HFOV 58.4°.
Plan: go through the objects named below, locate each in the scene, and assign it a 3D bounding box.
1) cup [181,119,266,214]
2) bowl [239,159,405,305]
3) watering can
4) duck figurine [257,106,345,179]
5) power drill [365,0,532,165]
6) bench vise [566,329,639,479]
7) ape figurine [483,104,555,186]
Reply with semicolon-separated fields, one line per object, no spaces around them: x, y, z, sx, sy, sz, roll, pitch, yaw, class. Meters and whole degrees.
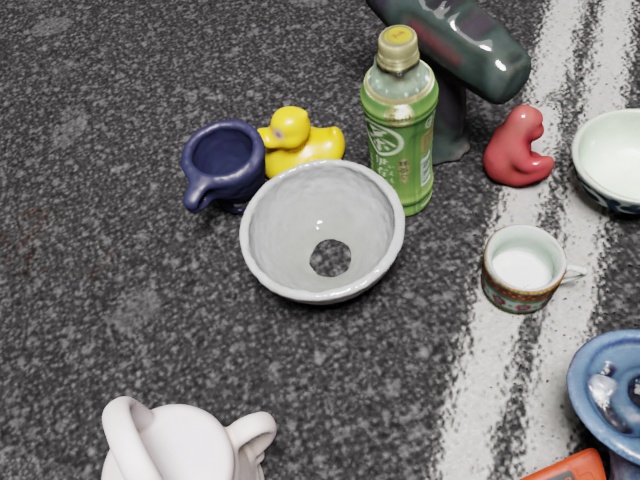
-0.104;-0.062;0.638;0.091;0.095;0.118;19;63;20;cup
0.005;0.002;0.594;0.167;0.075;0.167;-4;58;7;bowl
-0.116;0.182;0.430;0.100;0.194;0.173;31;68;25;watering can
-0.025;-0.119;0.667;0.104;0.086;0.077;-13;57;1;duck figurine
0.112;-0.188;0.616;0.076;0.209;0.229;-42;61;-17;power drill
0.252;0.135;0.386;0.121;0.220;0.207;-15;57;0;bench vise
0.216;-0.107;0.618;0.076;0.092;0.078;-8;58;4;ape figurine
